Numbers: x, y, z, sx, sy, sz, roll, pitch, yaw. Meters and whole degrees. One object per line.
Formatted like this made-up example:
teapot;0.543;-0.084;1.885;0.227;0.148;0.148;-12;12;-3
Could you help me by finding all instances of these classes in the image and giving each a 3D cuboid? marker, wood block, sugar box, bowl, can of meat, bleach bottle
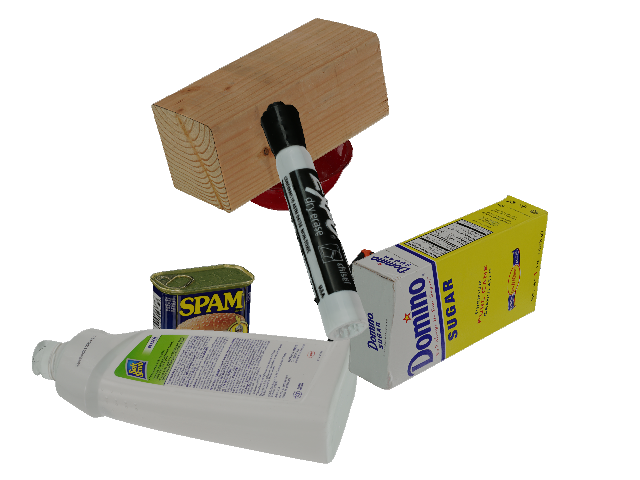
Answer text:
marker;-0.005;-0.012;0.481;0.020;0.121;0.020;-14;-27;-8
wood block;-0.041;-0.122;1.000;0.205;0.091;0.090;-34;39;-30
sugar box;0.098;0.036;0.796;0.048;0.093;0.175;24;35;38
bowl;-0.042;-0.083;1.268;0.162;0.055;0.162;-2;36;1
can of meat;-0.120;0.075;1.076;0.101;0.084;0.058;-6;20;-29
bleach bottle;-0.103;0.107;0.842;0.251;0.068;0.102;8;35;12

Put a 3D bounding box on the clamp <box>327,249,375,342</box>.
clamp;0.066;0.079;1.180;0.120;0.171;0.039;6;-42;4
